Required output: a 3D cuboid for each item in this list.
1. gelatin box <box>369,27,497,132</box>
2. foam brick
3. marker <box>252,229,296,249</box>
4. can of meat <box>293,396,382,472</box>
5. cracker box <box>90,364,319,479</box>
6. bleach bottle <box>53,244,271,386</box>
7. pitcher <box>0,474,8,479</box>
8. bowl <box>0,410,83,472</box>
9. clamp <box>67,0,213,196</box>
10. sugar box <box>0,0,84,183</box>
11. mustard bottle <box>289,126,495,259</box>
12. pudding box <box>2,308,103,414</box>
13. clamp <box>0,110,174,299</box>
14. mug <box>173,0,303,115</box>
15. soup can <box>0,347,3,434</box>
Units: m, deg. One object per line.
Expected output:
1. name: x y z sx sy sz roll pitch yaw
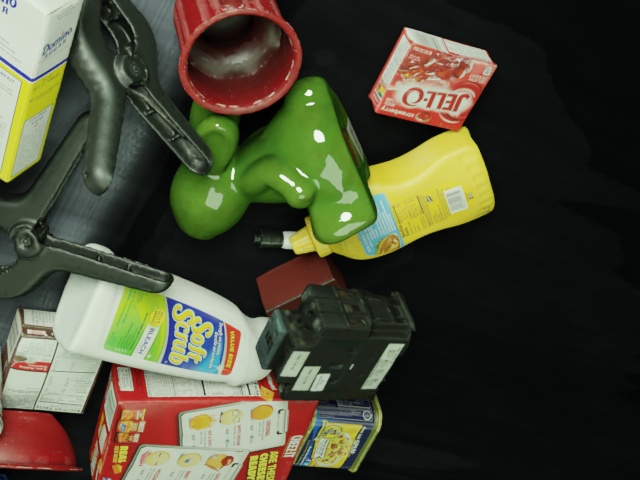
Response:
1. gelatin box: 0.098 -0.137 0.927 0.089 0.030 0.073 10 128 -26
2. foam brick: -0.015 0.053 1.053 0.078 0.051 0.053 -27 134 8
3. marker: -0.007 0.001 1.031 0.121 0.020 0.020 3 131 -20
4. can of meat: 0.011 0.215 1.212 0.083 0.057 0.102 8 128 -22
5. cracker box: -0.128 0.199 1.142 0.213 0.072 0.164 2 132 -21
6. bleach bottle: -0.125 0.083 1.034 0.250 0.068 0.102 18 99 -38
7. pitcher: -0.445 0.338 1.127 0.242 0.149 0.145 -6 158 -8
8. bowl: -0.315 0.198 1.060 0.162 0.055 0.162 3 168 0
9. clamp: -0.151 -0.113 0.783 0.039 0.120 0.171 -23 95 34
10. sugar box: -0.230 -0.131 0.761 0.093 0.048 0.176 39 135 5
11. mustard bottle: 0.062 -0.031 0.995 0.191 0.058 0.096 -23 138 3
12. pudding box: -0.263 0.121 1.047 0.089 0.039 0.114 8 131 -26
13. clamp: -0.237 0.003 0.911 0.210 0.036 0.164 -25 102 11
14. mug: -0.068 -0.165 0.810 0.093 0.081 0.117 -13 135 -6
15. soup can: -0.331 0.136 0.993 0.068 0.102 0.068 -9 134 -10
